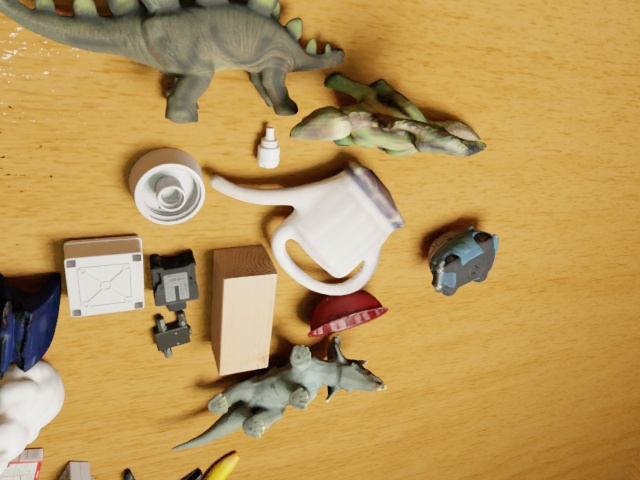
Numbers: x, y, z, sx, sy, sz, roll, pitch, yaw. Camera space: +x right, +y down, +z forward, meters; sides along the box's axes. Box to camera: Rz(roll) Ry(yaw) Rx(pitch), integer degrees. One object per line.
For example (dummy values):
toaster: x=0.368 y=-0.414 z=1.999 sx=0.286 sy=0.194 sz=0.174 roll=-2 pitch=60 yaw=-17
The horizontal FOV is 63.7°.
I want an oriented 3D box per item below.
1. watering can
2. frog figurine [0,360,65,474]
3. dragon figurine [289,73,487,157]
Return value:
watering can: x=0.003 y=-0.043 z=0.855 sx=0.224 sy=0.106 sz=0.342 roll=-42 pitch=123 yaw=3
frog figurine: x=-0.459 y=0.268 z=0.789 sx=0.122 sy=0.162 sz=0.135 roll=6 pitch=117 yaw=-29
dragon figurine: x=0.142 y=-0.157 z=0.767 sx=0.410 sy=0.247 sz=0.120 roll=1 pitch=115 yaw=-23
